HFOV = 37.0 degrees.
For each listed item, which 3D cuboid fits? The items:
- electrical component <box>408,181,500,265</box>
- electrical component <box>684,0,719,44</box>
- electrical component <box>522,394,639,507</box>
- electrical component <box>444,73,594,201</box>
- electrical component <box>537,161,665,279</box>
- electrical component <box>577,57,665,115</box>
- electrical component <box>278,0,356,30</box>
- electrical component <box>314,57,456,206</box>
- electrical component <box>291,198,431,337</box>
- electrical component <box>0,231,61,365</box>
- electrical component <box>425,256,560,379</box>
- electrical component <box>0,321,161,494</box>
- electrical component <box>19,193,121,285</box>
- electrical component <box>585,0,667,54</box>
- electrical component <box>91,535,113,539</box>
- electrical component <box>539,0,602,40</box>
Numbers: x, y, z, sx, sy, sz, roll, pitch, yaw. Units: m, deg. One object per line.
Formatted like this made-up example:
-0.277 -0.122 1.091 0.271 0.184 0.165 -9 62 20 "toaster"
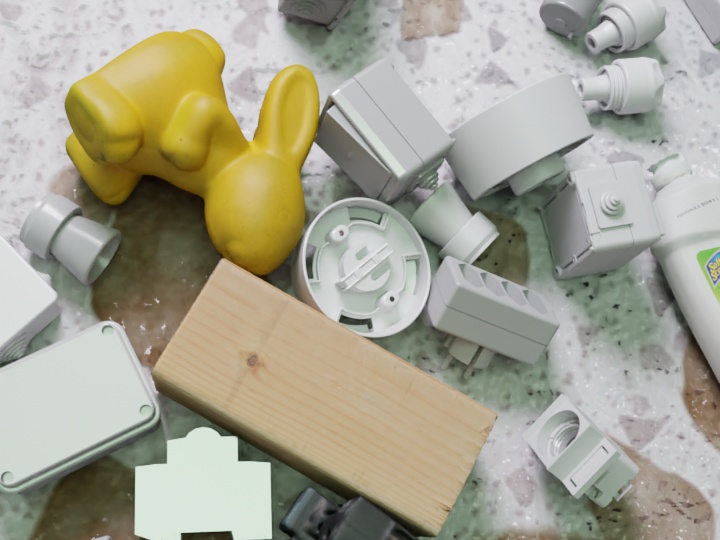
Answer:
0.068 -0.031 0.788 0.055 0.045 0.045 43 74 4 "electrical component"
0.295 -0.239 0.859 0.047 0.075 0.083 -27 81 -14 "electrical component"
0.154 0.127 0.744 0.064 0.081 0.042 38 98 -24 "electrical component"
0.117 -0.089 0.781 0.108 0.108 0.060 -27 87 -14 "electrical component"
0.177 -0.038 0.778 0.061 0.096 0.061 -10 77 -11 "electrical component"
0.201 -0.142 0.837 0.062 0.043 0.043 -6 76 -8 "electrical component"
-0.025 -0.241 0.803 0.048 0.100 0.099 11 73 -18 "electrical component"
0.018 -0.089 0.763 0.061 0.061 0.096 -36 83 -21 "electrical component"
0.000 0.000 0.757 0.099 0.064 0.099 3 82 -18 "electrical component"
-0.263 0.022 0.725 0.100 0.048 0.099 -43 85 -16 "electrical component"
0.084 0.044 0.766 0.083 0.047 0.075 22 111 -15 "electrical component"
-0.196 0.091 0.712 0.113 0.057 0.078 -25 80 -14 "electrical component"
-0.201 -0.022 0.747 0.055 0.045 0.045 32 73 1 "electrical component"
0.208 -0.193 0.852 0.062 0.043 0.043 -31 81 -13 "electrical component"
-0.181 0.197 0.696 0.046 0.040 0.040 -14 78 -5 "electrical component"
0.174 -0.222 0.856 0.040 0.040 0.078 30 73 1 "electrical component"
